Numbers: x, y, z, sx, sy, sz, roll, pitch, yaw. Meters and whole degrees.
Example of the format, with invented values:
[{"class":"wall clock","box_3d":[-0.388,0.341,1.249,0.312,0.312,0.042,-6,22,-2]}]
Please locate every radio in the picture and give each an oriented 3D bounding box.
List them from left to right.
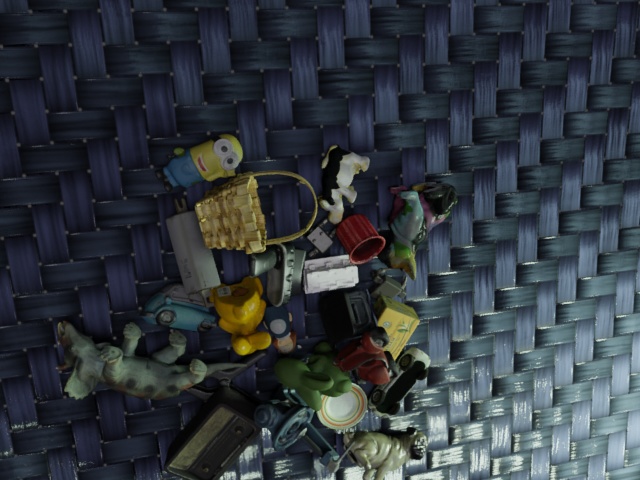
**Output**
[{"class":"radio","box_3d":[-0.246,0.463,1.254,0.131,0.073,0.229,36,104,-19]}]

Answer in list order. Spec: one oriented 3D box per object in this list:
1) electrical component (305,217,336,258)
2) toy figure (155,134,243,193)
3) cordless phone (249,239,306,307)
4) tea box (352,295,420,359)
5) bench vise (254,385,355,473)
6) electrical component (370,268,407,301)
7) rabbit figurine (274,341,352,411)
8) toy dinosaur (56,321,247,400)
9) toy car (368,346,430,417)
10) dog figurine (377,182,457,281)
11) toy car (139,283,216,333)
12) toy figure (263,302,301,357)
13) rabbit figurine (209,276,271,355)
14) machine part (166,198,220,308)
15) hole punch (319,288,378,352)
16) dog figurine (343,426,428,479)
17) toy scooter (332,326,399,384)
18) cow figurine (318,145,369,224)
[{"class":"electrical component","box_3d":[-0.003,-0.004,1.250,0.094,0.021,0.063,-45,107,1]},{"class":"toy figure","box_3d":[-0.251,-0.165,1.128,0.180,0.089,0.082,-23,137,3]},{"class":"cordless phone","box_3d":[-0.106,0.079,1.159,0.089,0.184,0.146,10,101,18]},{"class":"tea box","box_3d":[0.152,0.229,1.297,0.098,0.068,0.169,21,110,-16]},{"class":"bench vise","box_3d":[-0.039,0.433,1.223,0.129,0.241,0.223,-51,149,-5]},{"class":"electrical component","box_3d":[0.165,0.112,1.305,0.102,0.045,0.078,26,124,-14]},{"class":"rabbit figurine","box_3d":[-0.023,0.321,1.241,0.170,0.159,0.121,11,109,-27]},{"class":"toy dinosaur","box_3d":[-0.381,0.289,1.175,0.405,0.131,0.192,23,127,-22]},{"class":"toy car","box_3d":[0.201,0.362,1.362,0.073,0.056,0.201,37,94,-24]},{"class":"dog figurine","box_3d":[0.227,-0.021,1.258,0.192,0.109,0.219,-6,108,-14]},{"class":"toy car","box_3d":[-0.304,0.145,1.176,0.161,0.109,0.103,14,79,-24]},{"class":"toy figure","box_3d":[-0.091,0.216,1.263,0.064,0.058,0.154,-9,110,29]},{"class":"rabbit figurine","box_3d":[-0.165,0.188,1.204,0.122,0.163,0.173,-14,123,-22]},{"class":"machine part","box_3d":[-0.270,0.027,1.143,0.079,0.079,0.243,-15,87,-9]},{"class":"hole punch","box_3d":[0.065,0.177,1.252,0.092,0.116,0.142,-6,74,-40]},{"class":"dog figurine","box_3d":[0.169,0.518,1.379,0.190,0.121,0.172,-35,105,-22]},{"class":"toy scooter","box_3d":[0.100,0.274,1.213,0.135,0.075,0.183,-23,132,-3]},{"class":"cow figurine","box_3d":[0.036,-0.123,1.207,0.098,0.068,0.167,20,97,-17]}]
